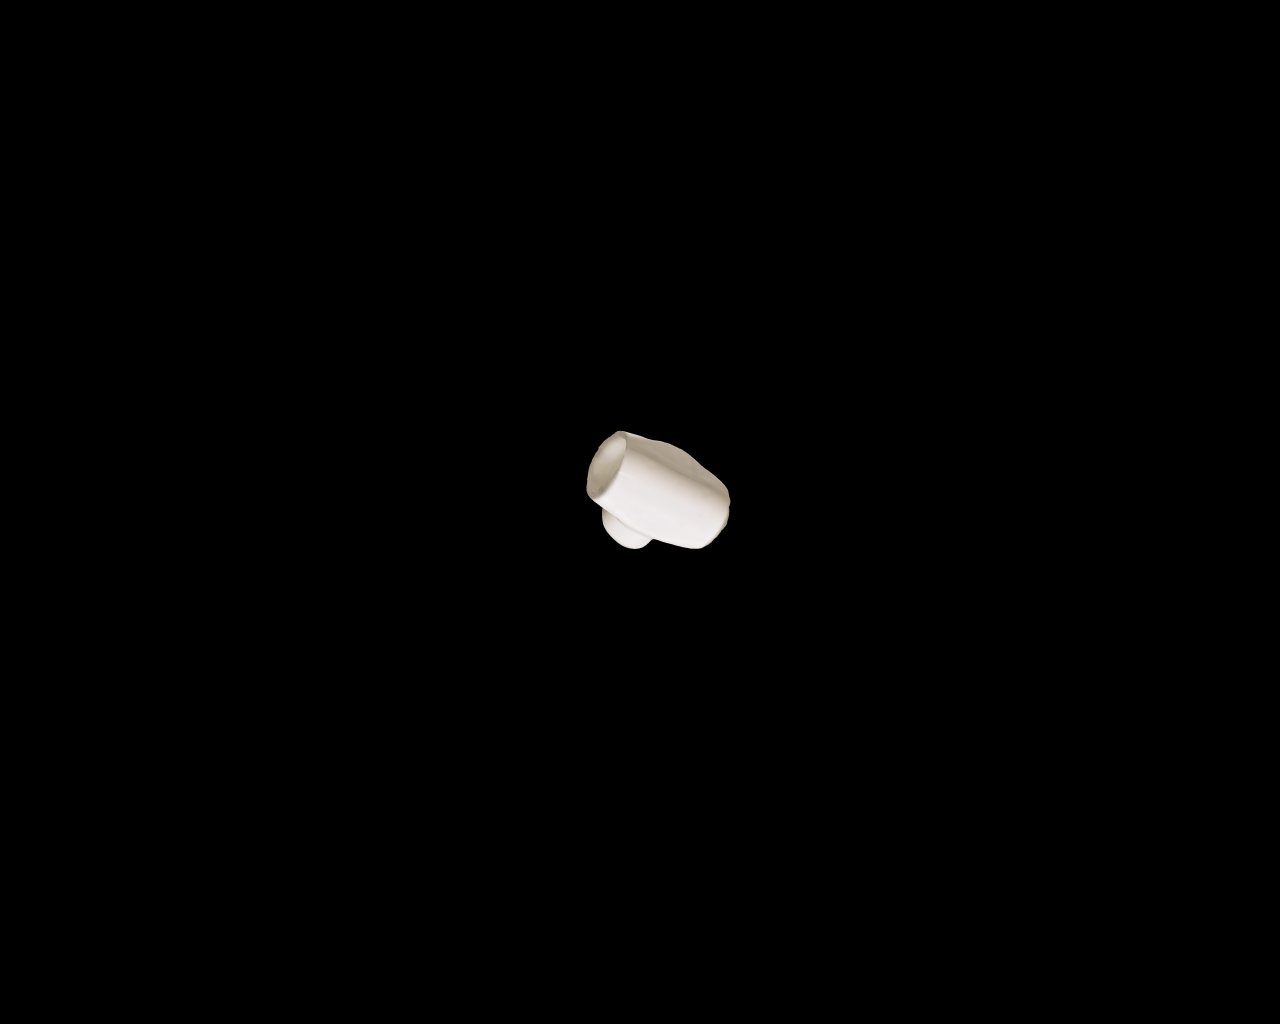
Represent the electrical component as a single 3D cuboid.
[{"bbox_3d":[0.001,-0.003,0.650,0.077,0.044,0.079,26,-49,-25],"label":"electrical component"}]
